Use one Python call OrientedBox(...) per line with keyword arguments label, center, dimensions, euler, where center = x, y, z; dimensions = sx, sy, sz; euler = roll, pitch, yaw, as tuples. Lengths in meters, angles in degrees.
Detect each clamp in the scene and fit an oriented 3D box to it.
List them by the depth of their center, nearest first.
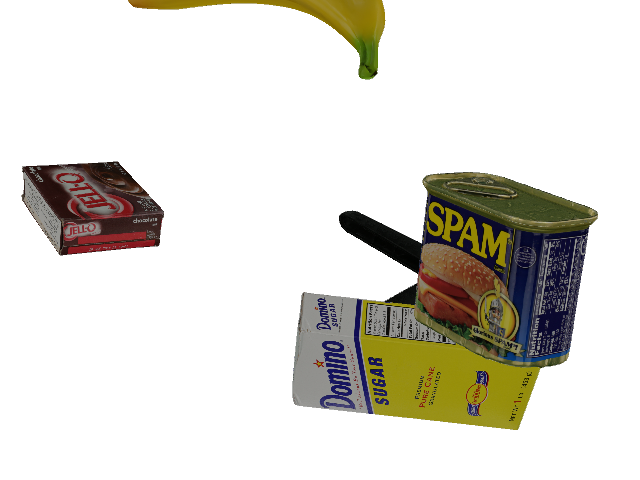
OrientedBox(label="clamp", center=(0.109, 0.044, 1.016), dimensions=(0.210, 0.164, 0.036), euler=(6, -40, 9))

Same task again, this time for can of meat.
OrientedBox(label="can of meat", center=(0.098, 0.015, 0.592), dimensions=(0.057, 0.084, 0.102), euler=(-6, 20, -32))

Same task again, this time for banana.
OrientedBox(label="banana", center=(-0.033, -0.153, 0.650), dimensions=(0.198, 0.069, 0.037), euler=(22, -32, 32))

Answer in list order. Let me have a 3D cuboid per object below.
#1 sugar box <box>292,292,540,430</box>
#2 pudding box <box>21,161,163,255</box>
OrientedBox(label="sugar box", center=(0.068, 0.092, 0.795), dimensions=(0.176, 0.048, 0.093), euler=(4, -45, -1))
OrientedBox(label="pudding box", center=(-0.199, -0.030, 0.920), dimensions=(0.089, 0.039, 0.114), euler=(-5, 27, -32))
